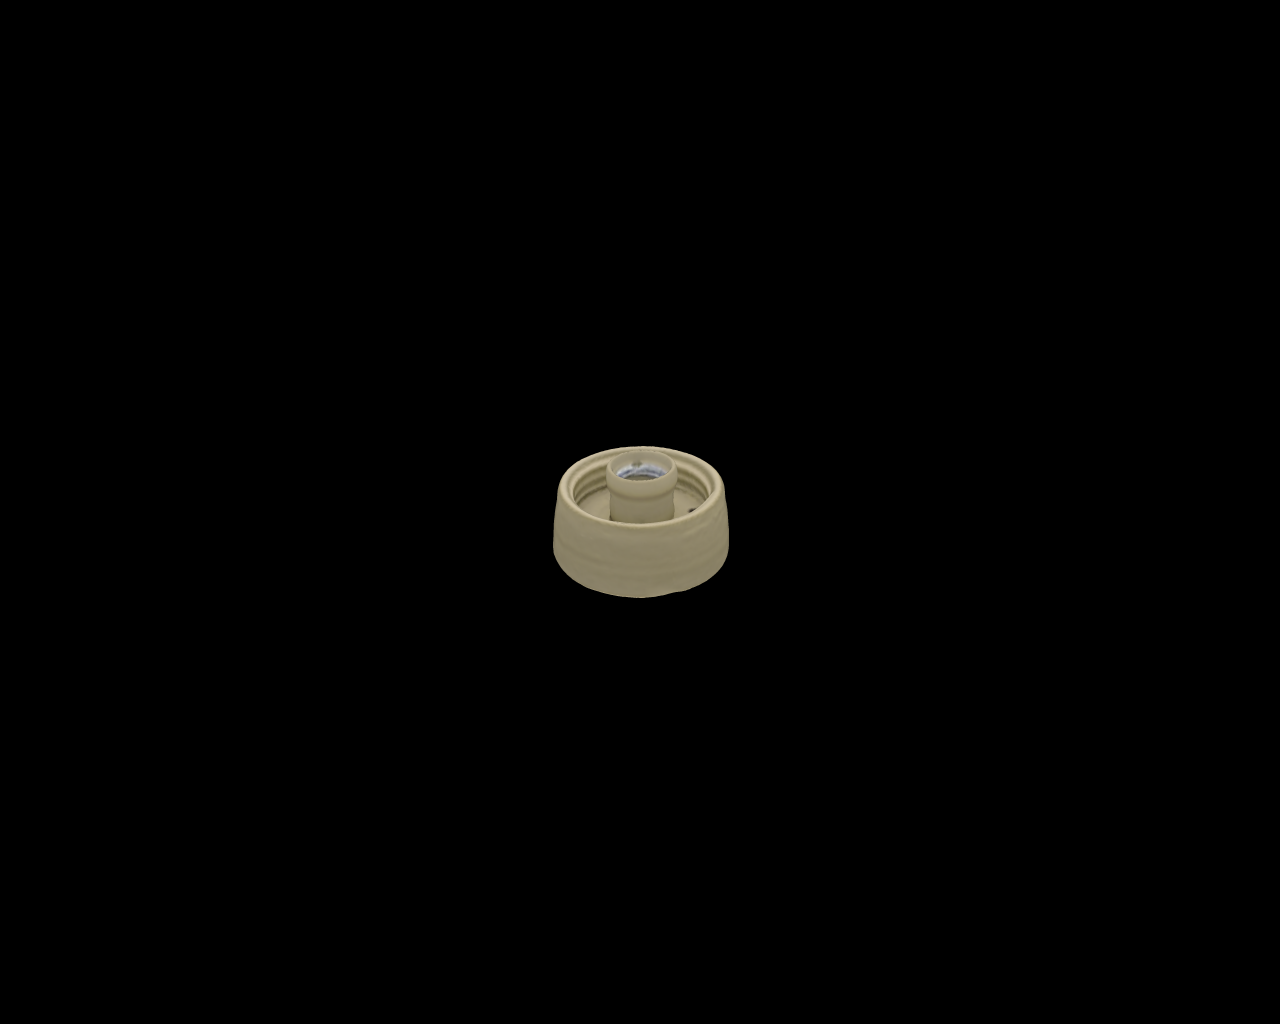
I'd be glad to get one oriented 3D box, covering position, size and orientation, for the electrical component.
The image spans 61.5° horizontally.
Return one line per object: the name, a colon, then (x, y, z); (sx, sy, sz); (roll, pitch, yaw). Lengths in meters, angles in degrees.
electrical component: (0.001, -0.003, 0.650); (0.108, 0.060, 0.108); (0, 31, 0)
